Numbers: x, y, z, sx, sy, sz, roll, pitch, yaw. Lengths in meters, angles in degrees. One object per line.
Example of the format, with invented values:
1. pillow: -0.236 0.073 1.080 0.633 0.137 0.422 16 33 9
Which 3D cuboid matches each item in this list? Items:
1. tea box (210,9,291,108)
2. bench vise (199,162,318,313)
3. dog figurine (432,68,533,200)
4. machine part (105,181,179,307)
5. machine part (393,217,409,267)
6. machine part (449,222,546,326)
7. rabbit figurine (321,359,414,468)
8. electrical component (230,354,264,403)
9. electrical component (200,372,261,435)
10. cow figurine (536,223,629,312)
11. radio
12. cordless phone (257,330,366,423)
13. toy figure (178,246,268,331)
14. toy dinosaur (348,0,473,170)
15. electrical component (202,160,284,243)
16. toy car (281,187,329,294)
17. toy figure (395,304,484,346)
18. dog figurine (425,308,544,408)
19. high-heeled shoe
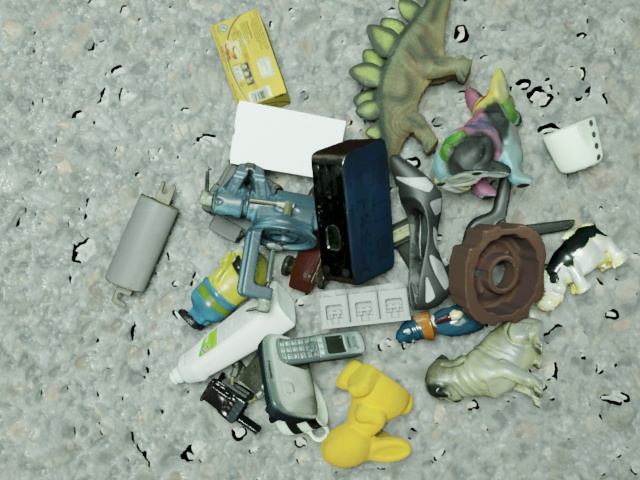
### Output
1. tea box: -0.127 -0.323 0.996 0.098 0.068 0.169 -18 84 3
2. bench vise: -0.100 -0.003 0.887 0.223 0.129 0.240 13 71 -19
3. dog figurine: 0.269 -0.186 0.904 0.191 0.108 0.219 11 68 -29
4. machine part: -0.328 0.006 0.992 0.079 0.079 0.243 23 90 6
5. machine part: 0.171 0.026 0.965 0.084 0.039 0.139 -29 82 -6
6. machine part: 0.291 0.054 0.885 0.179 0.056 0.179 -3 97 -23
7. rabbit figurine: 0.074 0.312 0.917 0.162 0.122 0.173 42 70 -16
8. electrical component: -0.112 0.244 0.957 0.102 0.045 0.078 36 84 35
9. electrical component: -0.149 0.293 0.959 0.119 0.075 0.047 32 91 10
10. cow figurine: 0.427 0.047 0.923 0.167 0.068 0.098 -36 78 -1
11. radio: 0.057 -0.046 0.893 0.073 0.131 0.229 6 111 39
12. cordless phone: -0.006 0.220 0.888 0.184 0.088 0.147 -8 49 -9
13. toy figure: -0.168 0.090 0.971 0.089 0.082 0.180 42 87 -5
14. toy dinosaur: 0.166 -0.313 0.950 0.199 0.105 0.471 23 90 6
15. electrical component: -0.146 -0.064 0.989 0.115 0.058 0.134 27 89 8
16. toy car: -0.002 -0.003 0.973 0.089 0.053 0.202 18 84 11
17. toy figure: 0.206 0.148 0.941 0.155 0.058 0.064 -10 116 3
18. dog figurine: 0.281 0.196 0.922 0.191 0.121 0.172 3 52 22
19. high-heeled shoe: 0.150 -0.009 0.897 0.145 0.086 0.248 -39 98 -20
